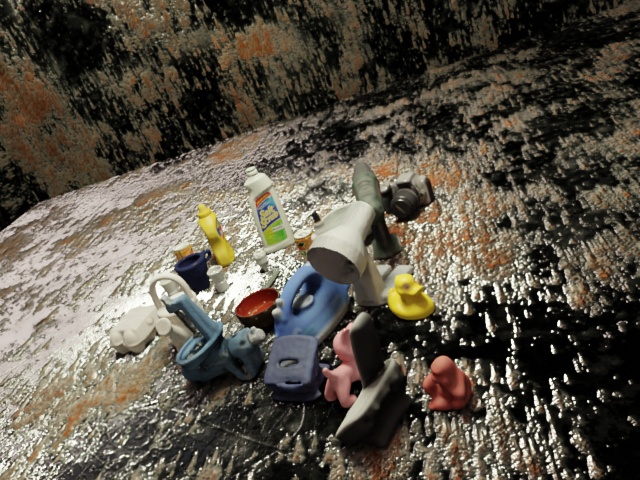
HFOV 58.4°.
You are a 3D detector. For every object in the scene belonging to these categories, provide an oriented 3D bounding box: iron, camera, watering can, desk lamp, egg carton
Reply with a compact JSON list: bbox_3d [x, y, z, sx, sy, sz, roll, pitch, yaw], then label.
[{"bbox_3d":[-0.039,0.138,1.210,0.118,0.142,0.259,-4,30,35],"label":"iron"},{"bbox_3d":[0.224,-0.123,1.576,0.142,0.101,0.137,-6,29,31],"label":"camera"},{"bbox_3d":[-0.327,0.165,1.329,0.101,0.194,0.172,-25,25,-6],"label":"watering can"},{"bbox_3d":[0.084,0.039,1.223,0.117,0.214,0.204,0,32,39],"label":"desk lamp"},{"bbox_3d":[-0.464,0.227,1.469,0.107,0.069,0.150,-9,27,26],"label":"egg carton"}]

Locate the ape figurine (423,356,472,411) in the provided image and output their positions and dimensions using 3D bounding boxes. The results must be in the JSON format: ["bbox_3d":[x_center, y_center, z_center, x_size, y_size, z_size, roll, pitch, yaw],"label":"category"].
[{"bbox_3d":[0.199,0.222,0.900,0.076,0.092,0.077,-28,25,-13],"label":"ape figurine"}]

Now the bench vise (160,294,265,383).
[{"bbox_3d":[-0.218,0.185,1.167,0.207,0.220,0.121,-20,24,4],"label":"bench vise"}]

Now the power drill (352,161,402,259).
[{"bbox_3d":[0.133,-0.068,1.409,0.075,0.209,0.229,-19,25,8],"label":"power drill"}]

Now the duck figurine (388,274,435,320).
[{"bbox_3d":[0.176,0.107,1.162,0.078,0.086,0.104,-37,28,-29],"label":"duck figurine"}]

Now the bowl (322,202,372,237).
[{"bbox_3d":[0.086,-0.036,1.544,0.167,0.075,0.167,-18,25,9],"label":"bowl"}]

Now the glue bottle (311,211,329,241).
[{"bbox_3d":[0.013,0.005,1.401,0.078,0.173,0.037,-23,24,-2],"label":"glue bottle"}]

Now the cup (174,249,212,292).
[{"bbox_3d":[-0.341,0.089,1.618,0.091,0.095,0.118,6,36,46],"label":"cup"}]

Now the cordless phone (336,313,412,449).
[{"bbox_3d":[0.064,0.219,0.903,0.093,0.185,0.148,-4,30,35],"label":"cordless phone"}]

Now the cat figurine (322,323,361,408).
[{"bbox_3d":[0.047,0.211,1.017,0.067,0.118,0.128,2,34,42],"label":"cat figurine"}]

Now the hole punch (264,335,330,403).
[{"bbox_3d":[-0.046,0.239,1.069,0.108,0.091,0.101,-8,28,28],"label":"hole punch"}]
